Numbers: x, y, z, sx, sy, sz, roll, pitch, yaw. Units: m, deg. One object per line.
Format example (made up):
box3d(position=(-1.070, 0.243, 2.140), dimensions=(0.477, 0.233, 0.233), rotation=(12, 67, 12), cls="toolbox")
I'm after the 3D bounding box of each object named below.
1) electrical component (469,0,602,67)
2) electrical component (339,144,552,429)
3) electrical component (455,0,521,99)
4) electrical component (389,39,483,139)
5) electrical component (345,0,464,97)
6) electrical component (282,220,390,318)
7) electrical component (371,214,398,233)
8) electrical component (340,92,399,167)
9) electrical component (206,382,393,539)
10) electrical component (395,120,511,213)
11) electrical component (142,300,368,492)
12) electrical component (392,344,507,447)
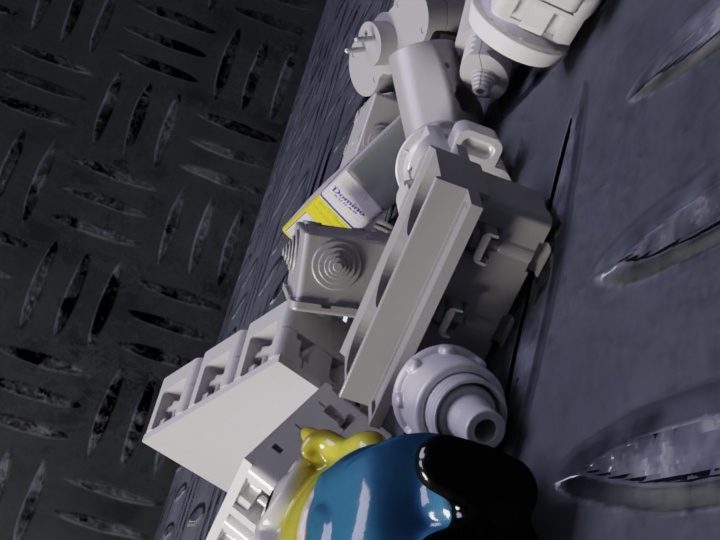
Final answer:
box3d(position=(0.092, -0.142, 0.553), dimensions=(0.078, 0.058, 0.057), rotation=(-84, 18, -52), cls="electrical component")
box3d(position=(0.041, 0.011, 0.522), dimensions=(0.078, 0.063, 0.121), rotation=(-91, 22, -64), cls="electrical component")
box3d(position=(0.081, -0.141, 0.653), dimensions=(0.043, 0.043, 0.081), rotation=(129, 158, -64), cls="electrical component")
box3d(position=(0.055, -0.100, 0.687), dimensions=(0.079, 0.043, 0.077), rotation=(-1, -102, -64), cls="electrical component")
box3d(position=(0.023, -0.191, 0.904), dimensions=(0.138, 0.074, 0.052), rotation=(-35, 69, 58), cls="electrical component")
box3d(position=(0.000, 0.000, 0.677), dimensions=(0.100, 0.100, 0.048), rotation=(-135, 53, -80), cls="electrical component")
box3d(position=(0.011, -0.004, 0.778), dimensions=(0.081, 0.043, 0.043), rotation=(-60, 9, -2), cls="electrical component")
box3d(position=(0.015, -0.103, 0.946), dimensions=(0.100, 0.048, 0.099), rotation=(166, 123, -80), cls="electrical component")
box3d(position=(-0.044, 0.157, 0.670), dimensions=(0.089, 0.062, 0.150), rotation=(-39, -19, -50), cls="electrical component")
box3d(position=(0.050, -0.051, 0.612), dimensions=(0.057, 0.058, 0.078), rotation=(-96, 27, -63), cls="electrical component")
box3d(position=(-0.065, 0.089, 0.741), dimensions=(0.150, 0.089, 0.061), rotation=(-32, 32, 37), cls="electrical component")
box3d(position=(0.044, 0.061, 0.468), dimensions=(0.062, 0.048, 0.048), rotation=(-148, 77, -73), cls="electrical component")
